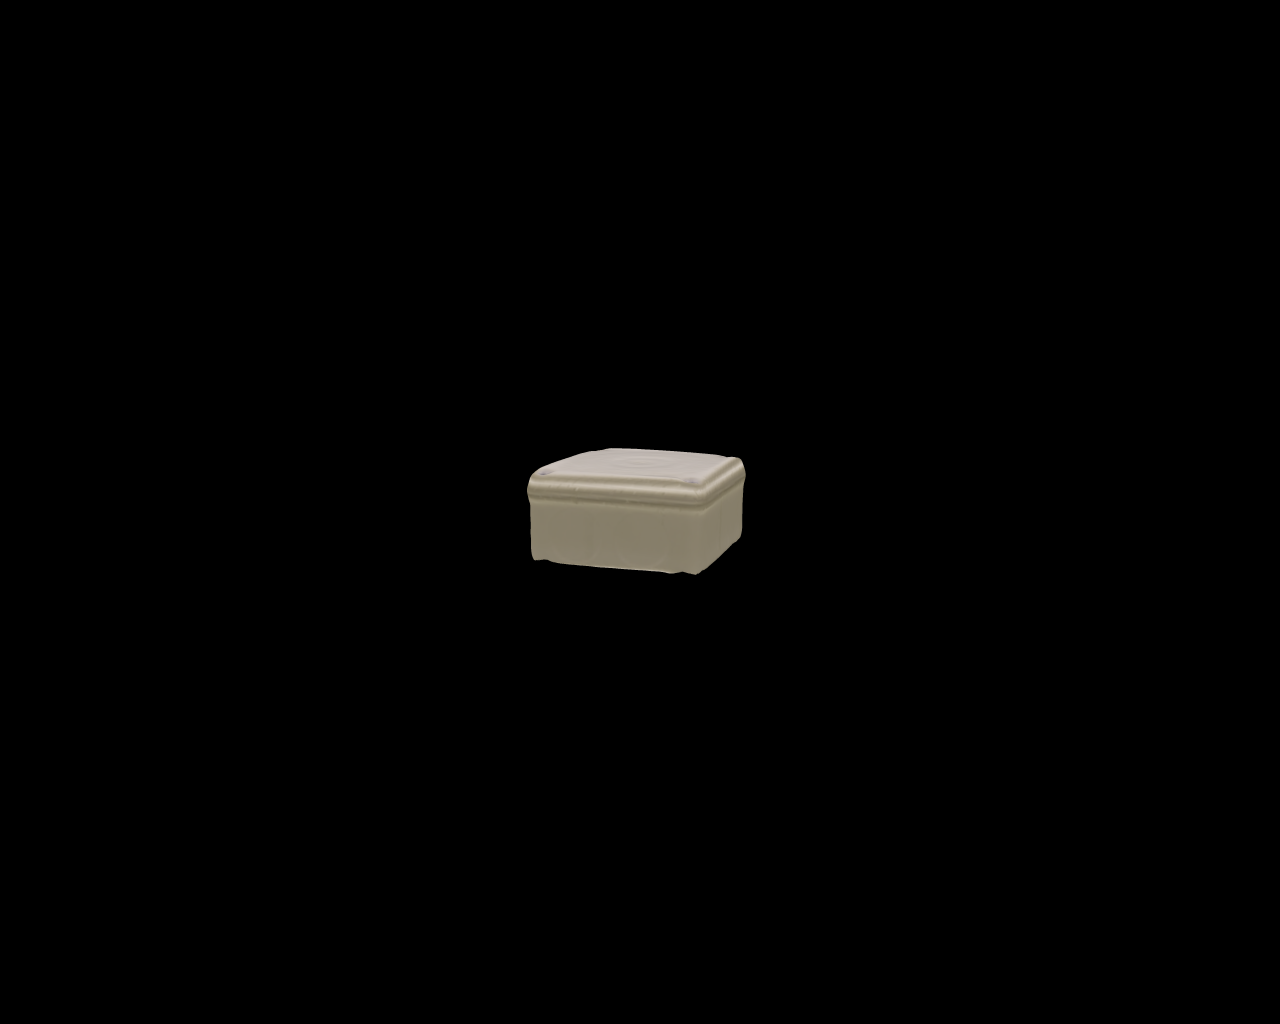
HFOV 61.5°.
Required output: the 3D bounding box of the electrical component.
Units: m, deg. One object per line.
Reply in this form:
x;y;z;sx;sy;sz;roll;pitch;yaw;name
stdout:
0.001;-0.003;0.650;0.109;0.056;0.109;4;13;19;electrical component
